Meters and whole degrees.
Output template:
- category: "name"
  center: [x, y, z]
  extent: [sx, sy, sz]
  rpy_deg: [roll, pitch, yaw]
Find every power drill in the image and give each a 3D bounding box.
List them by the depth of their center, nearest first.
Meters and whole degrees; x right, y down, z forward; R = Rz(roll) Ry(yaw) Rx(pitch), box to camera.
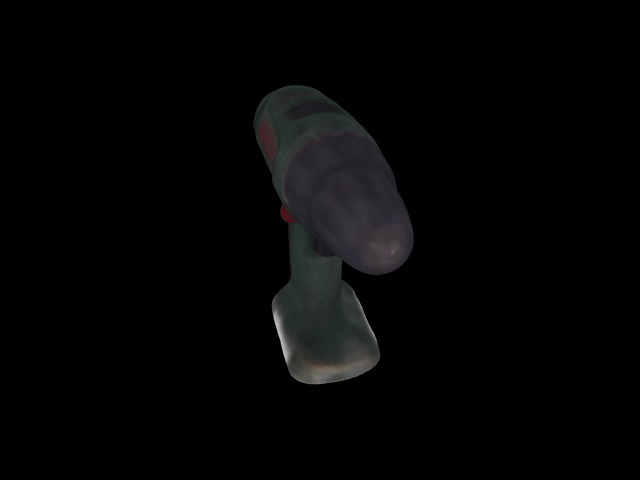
- category: "power drill"
  center: [0.004, 0.001, 0.400]
  extent: [0.076, 0.208, 0.229]
  rpy_deg: [-11, 43, -12]
